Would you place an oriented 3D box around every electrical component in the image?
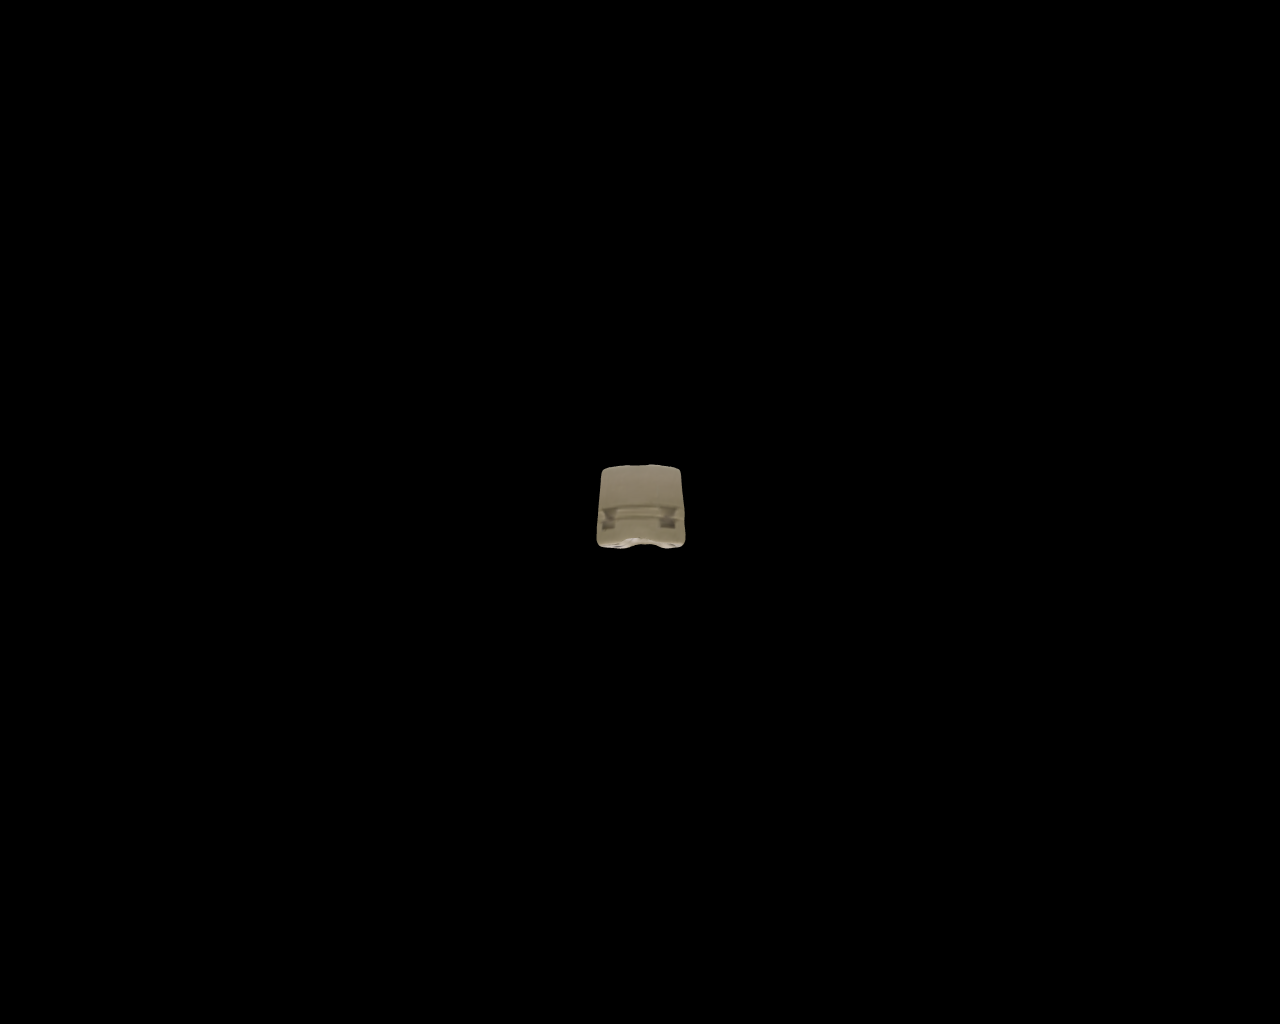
[{"bbox_3d":[0.001,-0.003,0.650,0.055,0.047,0.055,0,-7,0],"label":"electrical component"}]
